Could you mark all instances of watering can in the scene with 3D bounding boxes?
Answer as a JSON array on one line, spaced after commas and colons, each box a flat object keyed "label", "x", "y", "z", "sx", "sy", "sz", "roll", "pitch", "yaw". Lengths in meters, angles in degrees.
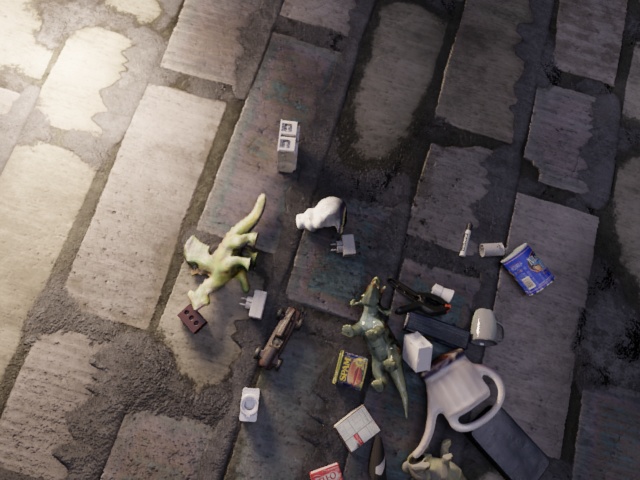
[{"label": "watering can", "x": 0.377, "y": 0.469, "z": 1.529, "sx": 0.349, "sy": 0.102, "sz": 0.227, "roll": -29, "pitch": 69, "yaw": -8}]

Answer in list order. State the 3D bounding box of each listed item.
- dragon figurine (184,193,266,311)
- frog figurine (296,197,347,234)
[{"label": "dragon figurine", "x": -0.314, "y": 0.030, "z": 1.619, "sx": 0.243, "sy": 0.120, "sz": 0.418, "roll": 6, "pitch": 65, "yaw": 6}, {"label": "frog figurine", "x": 0.005, "y": -0.084, "z": 1.665, "sx": 0.159, "sy": 0.120, "sz": 0.141, "roll": 9, "pitch": 42, "yaw": 7}]
